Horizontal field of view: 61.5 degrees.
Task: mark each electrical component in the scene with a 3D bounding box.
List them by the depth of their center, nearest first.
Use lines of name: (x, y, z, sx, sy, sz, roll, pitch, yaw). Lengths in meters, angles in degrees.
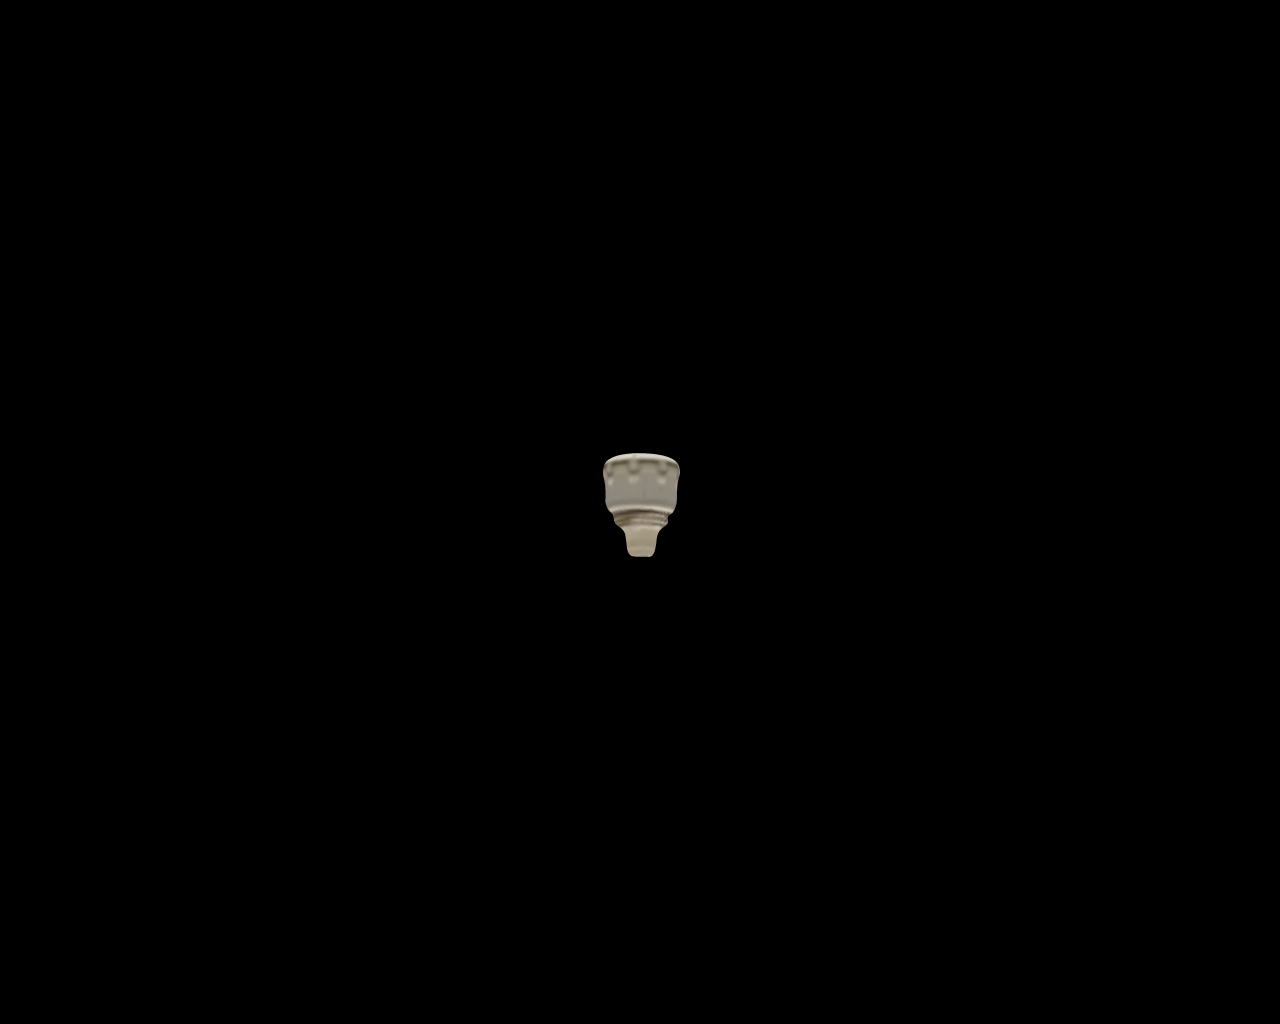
electrical component: (0.001, -0.003, 0.650, 0.048, 0.062, 0.048, 0, -9, 0)
